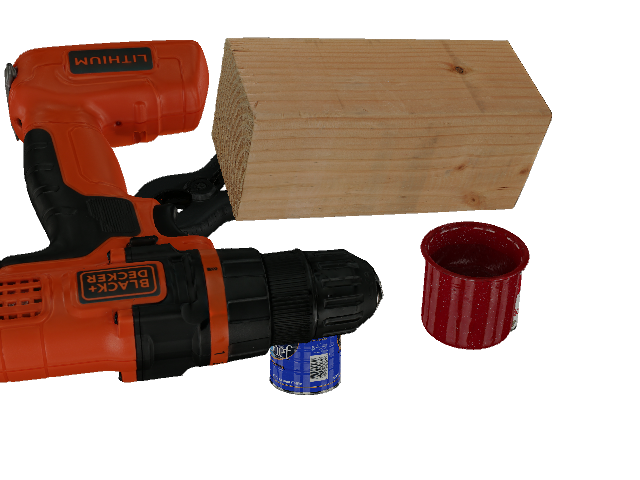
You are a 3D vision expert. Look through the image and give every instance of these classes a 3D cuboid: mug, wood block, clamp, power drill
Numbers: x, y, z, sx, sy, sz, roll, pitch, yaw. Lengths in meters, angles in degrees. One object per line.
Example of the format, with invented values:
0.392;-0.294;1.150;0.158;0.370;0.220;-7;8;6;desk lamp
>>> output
0.131;0.035;0.946;0.093;0.081;0.117;-1;33;-4;mug
0.038;-0.078;0.733;0.205;0.091;0.090;-3;-44;-17;wood block
-0.103;-0.044;0.945;0.171;0.039;0.120;-15;40;-18;clamp
-0.077;-0.020;0.515;0.184;0.188;0.057;-5;-42;-14;power drill

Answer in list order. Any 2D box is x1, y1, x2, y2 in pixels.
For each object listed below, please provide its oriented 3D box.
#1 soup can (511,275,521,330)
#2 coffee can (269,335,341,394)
0.217;0.059;1.340;0.068;0.102;0.068;0;24;0;soup can
-0.021;0.132;1.499;0.103;0.140;0.103;1;18;0;coffee can
